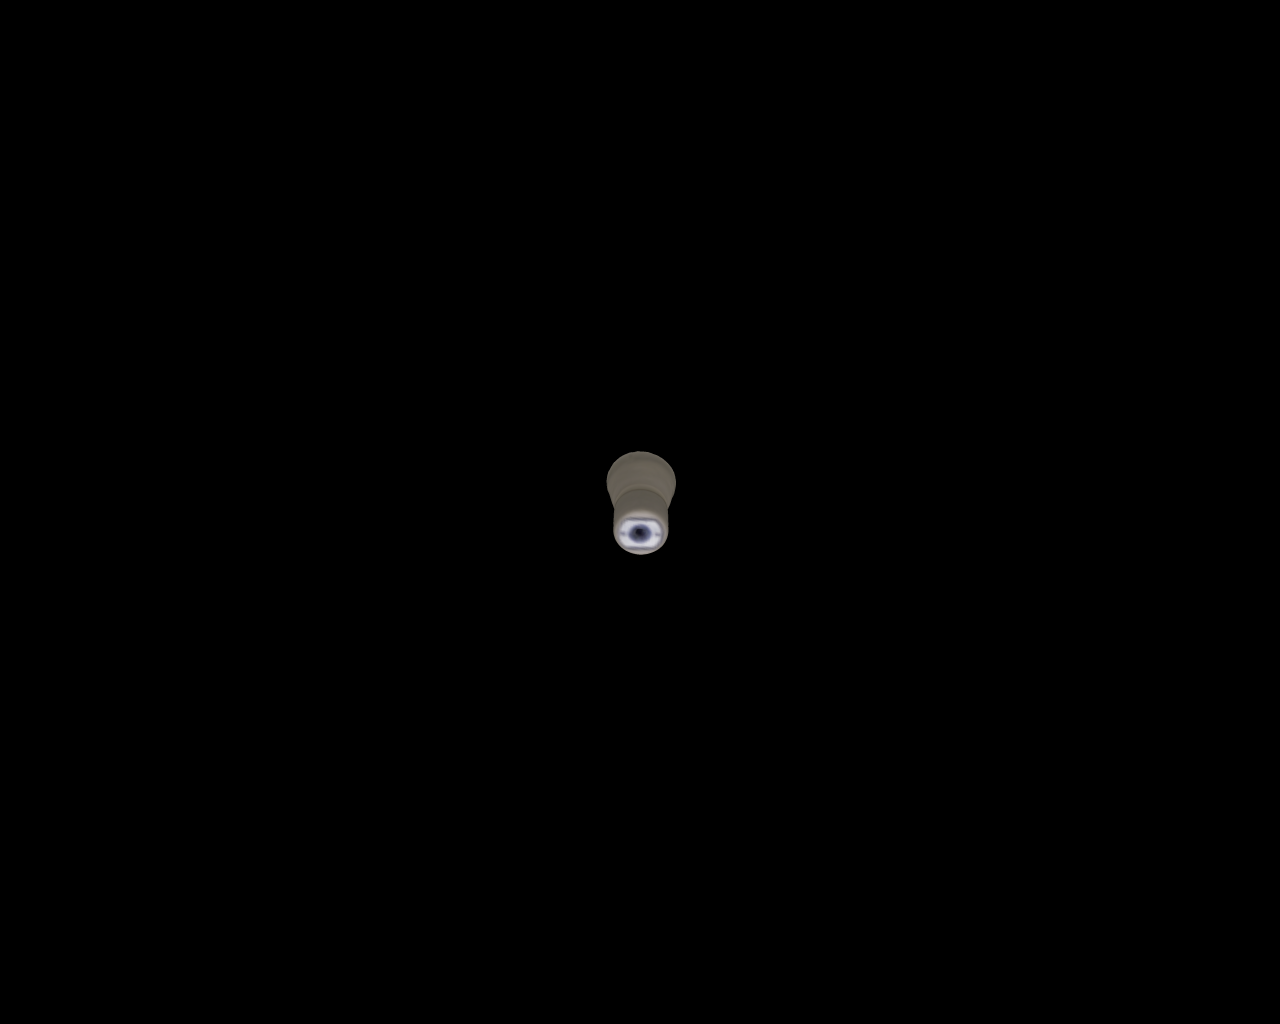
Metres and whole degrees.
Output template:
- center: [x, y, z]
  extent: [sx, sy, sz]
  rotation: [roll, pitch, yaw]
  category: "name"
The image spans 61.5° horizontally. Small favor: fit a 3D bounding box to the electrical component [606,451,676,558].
- center: [0.001, -0.003, 0.650]
  extent: [0.044, 0.044, 0.065]
  rotation: [0, 32, 0]
  category: "electrical component"
